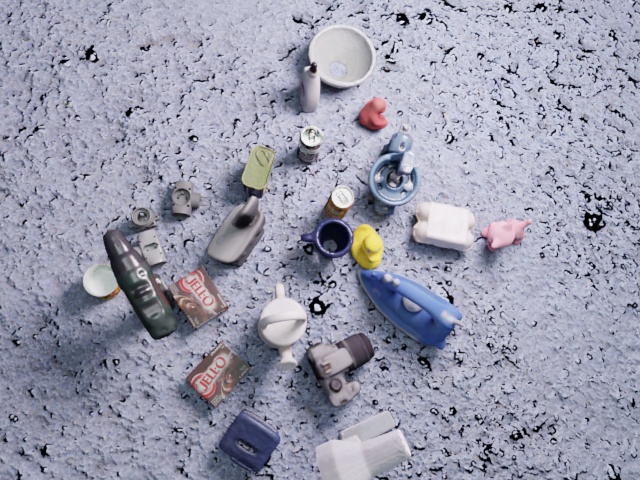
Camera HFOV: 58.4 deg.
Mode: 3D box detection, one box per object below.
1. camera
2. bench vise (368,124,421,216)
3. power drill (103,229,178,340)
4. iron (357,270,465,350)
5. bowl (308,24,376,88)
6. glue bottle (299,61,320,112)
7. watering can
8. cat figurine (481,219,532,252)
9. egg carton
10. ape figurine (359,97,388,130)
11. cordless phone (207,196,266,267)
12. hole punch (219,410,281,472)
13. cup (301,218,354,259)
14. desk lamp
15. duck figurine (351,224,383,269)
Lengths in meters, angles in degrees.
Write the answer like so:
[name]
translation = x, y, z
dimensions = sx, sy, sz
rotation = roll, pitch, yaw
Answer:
[camera]
translation = 0.056, 0.271, 1.239
dimensions = 0.137, 0.100, 0.143
rotation = -26, 81, -13
[bench vise]
translation = 0.170, -0.178, 1.300
dimensions = 0.121, 0.219, 0.207
rotation = -3, 77, -8
[power drill]
translation = -0.360, 0.099, 1.169
dimensions = 0.076, 0.208, 0.229
rotation = -30, 82, -13
[iron]
translation = 0.201, 0.132, 1.271
dimensions = 0.258, 0.141, 0.119
rotation = 34, 75, 1
[bowl]
translation = 0.051, -0.443, 1.423
dimensions = 0.167, 0.074, 0.167
rotation = 2, 76, -7
[glue bottle]
translation = -0.022, -0.371, 1.345
dimensions = 0.037, 0.173, 0.078
rotation = -14, 79, -10
[watering can]
translation = -0.074, 0.179, 1.195
dimensions = 0.101, 0.194, 0.173
rotation = -27, 81, -13
[cat figurine]
translation = 0.440, -0.018, 1.351
dimensions = 0.128, 0.117, 0.067
rotation = -21, 80, -12
[egg carton]
translation = 0.294, -0.032, 1.360
dimensions = 0.150, 0.069, 0.107
rotation = 10, 75, -5
[ape figurine]
translation = 0.136, -0.314, 1.394
dimensions = 0.076, 0.092, 0.078
rotation = -1, 77, -7
[cordless phone]
translation = -0.179, -0.023, 1.234
dimensions = 0.094, 0.185, 0.148
rotation = 28, 75, 0
[hole punch]
translation = -0.144, 0.418, 1.182
dimensions = 0.108, 0.091, 0.101
rotation = 33, 75, 1
[cup]
translation = 0.012, 0.005, 1.300
dimensions = 0.118, 0.095, 0.092
rotation = 1, 76, -7
[desk lamp]
translation = 0.088, 0.429, 1.147
dimensions = 0.203, 0.213, 0.118
rotation = -23, 80, -12
[duck figurine]
translation = 0.114, 0.010, 1.317
dimensions = 0.077, 0.086, 0.104
rotation = -11, 78, -10
